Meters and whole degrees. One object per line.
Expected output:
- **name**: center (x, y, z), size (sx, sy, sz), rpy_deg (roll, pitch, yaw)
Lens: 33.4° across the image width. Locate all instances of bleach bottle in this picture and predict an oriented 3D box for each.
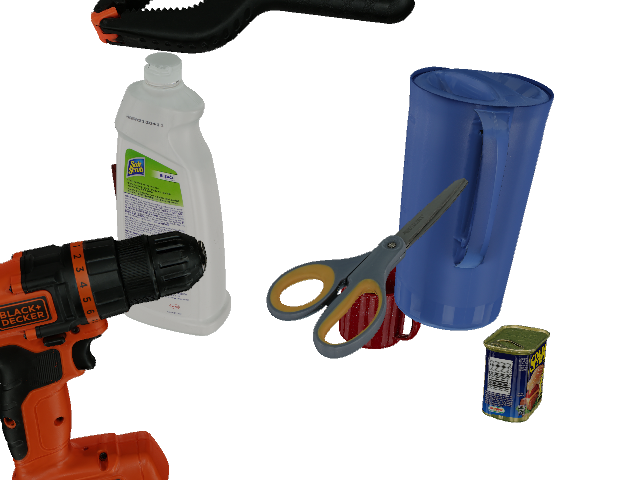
- **bleach bottle**: center (-0.128, -0.040, 0.932), size (0.103, 0.251, 0.068), rpy_deg (12, 33, 12)

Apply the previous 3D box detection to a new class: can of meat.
- **can of meat**: center (0.218, 0.148, 1.195), size (0.058, 0.084, 0.102), rpy_deg (8, 12, 25)

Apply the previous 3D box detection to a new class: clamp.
- **clamp**: center (-0.051, -0.177, 0.725), size (0.210, 0.165, 0.036), rpy_deg (-31, -18, -7)

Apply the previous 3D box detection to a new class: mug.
- **mug**: center (0.075, 0.085, 1.321), size (0.117, 0.081, 0.093), rpy_deg (22, 31, 32)

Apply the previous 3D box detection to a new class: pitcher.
- **pitcher**: center (0.138, -0.036, 1.021), size (0.145, 0.243, 0.148), rpy_deg (24, 30, 36)

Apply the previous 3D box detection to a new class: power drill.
- **power drill**: center (-0.154, 0.088, 0.707), size (0.184, 0.188, 0.057), rpy_deg (-11, 26, -6)

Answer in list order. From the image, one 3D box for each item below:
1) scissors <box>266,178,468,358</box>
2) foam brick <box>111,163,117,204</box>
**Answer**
- **scissors**: center (0.032, 0.008, 0.789), size (0.096, 0.016, 0.201), rpy_deg (13, 46, 22)
- **foam brick**: center (-0.183, -0.060, 1.167), size (0.078, 0.053, 0.051), rpy_deg (-15, 30, -18)
